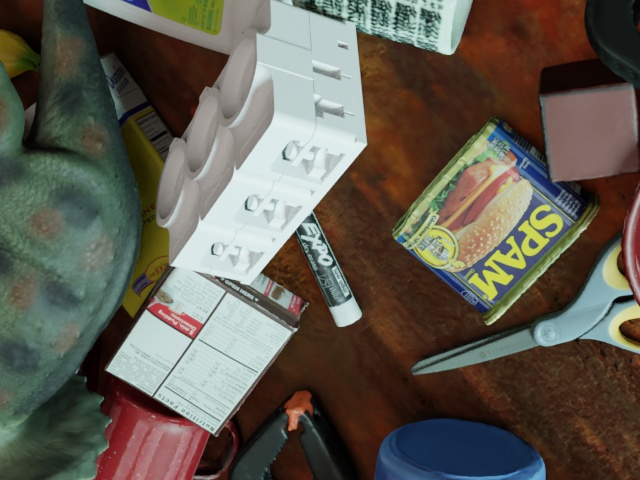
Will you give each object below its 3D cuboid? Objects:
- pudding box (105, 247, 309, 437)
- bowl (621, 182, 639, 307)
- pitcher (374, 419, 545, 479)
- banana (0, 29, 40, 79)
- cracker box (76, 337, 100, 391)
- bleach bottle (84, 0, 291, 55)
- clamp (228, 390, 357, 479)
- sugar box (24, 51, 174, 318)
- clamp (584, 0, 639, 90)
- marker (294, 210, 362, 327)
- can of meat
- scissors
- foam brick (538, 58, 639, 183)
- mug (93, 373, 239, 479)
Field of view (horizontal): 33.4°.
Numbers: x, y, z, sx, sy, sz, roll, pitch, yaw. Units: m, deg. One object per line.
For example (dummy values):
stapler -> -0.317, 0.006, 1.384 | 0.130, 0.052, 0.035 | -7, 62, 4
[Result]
pudding box -> -0.075, 0.063, 0.694 | 0.090, 0.039, 0.114 | 32, 121, -8
bowl -> 0.243, -0.017, 0.605 | 0.162, 0.055, 0.162 | -1, 116, -3
pitcher -> 0.073, 0.248, 0.715 | 0.149, 0.145, 0.243 | -5, 106, -31
banana -> -0.254, -0.082, 0.724 | 0.198, 0.037, 0.070 | -40, 50, 28
cracker box -> -0.279, 0.115, 0.793 | 0.214, 0.072, 0.164 | 12, 112, 9
bleach bottle -> -0.138, -0.186, 0.657 | 0.251, 0.068, 0.103 | 17, 113, 11
clamp -> -0.012, 0.209, 0.775 | 0.164, 0.036, 0.210 | 14, 114, 6
sugar box -> -0.126, -0.027, 0.716 | 0.093, 0.048, 0.176 | -33, 101, 23
clamp -> 0.183, -0.149, 0.561 | 0.120, 0.039, 0.171 | -27, 66, 21
marker -> -0.005, 0.001, 0.709 | 0.020, 0.020, 0.121 | -21, 102, 20
can of meat -> 0.106, -0.014, 0.656 | 0.084, 0.057, 0.102 | 41, 114, 1
scissors -> 0.152, 0.039, 0.683 | 0.202, 0.016, 0.096 | -4, 106, 15
foam brick -> 0.154, -0.071, 0.611 | 0.053, 0.078, 0.051 | -6, 109, 17
mug -> -0.112, 0.142, 0.757 | 0.117, 0.093, 0.081 | 14, 110, -24
